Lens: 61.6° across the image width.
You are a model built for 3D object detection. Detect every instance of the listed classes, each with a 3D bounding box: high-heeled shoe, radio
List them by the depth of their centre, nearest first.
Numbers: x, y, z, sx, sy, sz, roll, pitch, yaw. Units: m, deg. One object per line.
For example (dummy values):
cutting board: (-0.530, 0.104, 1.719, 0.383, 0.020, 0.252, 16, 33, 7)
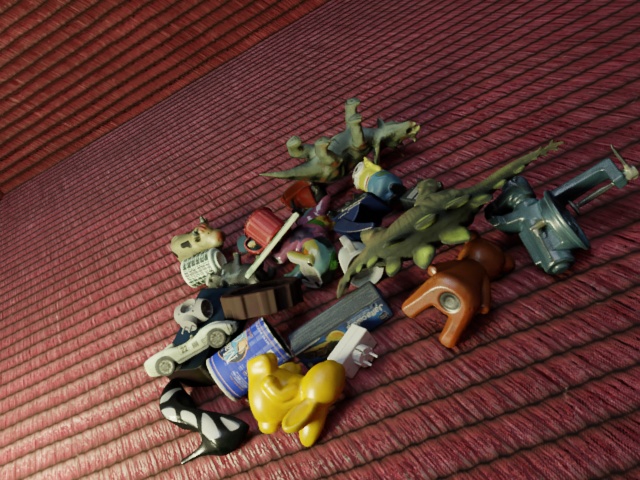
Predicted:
high-heeled shoe: (-0.229, 0.328, 1.059, 0.145, 0.086, 0.249, -33, 39, -3)
radio: (-0.253, 0.215, 1.218, 0.131, 0.073, 0.229, -8, 44, 32)

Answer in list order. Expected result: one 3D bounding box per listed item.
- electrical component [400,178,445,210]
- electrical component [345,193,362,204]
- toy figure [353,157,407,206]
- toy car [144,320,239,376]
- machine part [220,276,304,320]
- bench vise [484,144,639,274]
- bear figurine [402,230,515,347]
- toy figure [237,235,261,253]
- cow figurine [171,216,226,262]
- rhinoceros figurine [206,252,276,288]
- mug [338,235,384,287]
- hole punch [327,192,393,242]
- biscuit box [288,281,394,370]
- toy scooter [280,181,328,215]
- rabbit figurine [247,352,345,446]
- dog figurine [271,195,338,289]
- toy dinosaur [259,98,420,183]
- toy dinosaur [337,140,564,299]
electrical component: (0.218, -0.080, 1.193, 0.119, 0.047, 0.075, -45, 34, -17)
electrical component: (0.084, -0.064, 1.274, 0.045, 0.078, 0.102, -4, 45, 2)
toy figure: (0.144, -0.131, 1.284, 0.082, 0.089, 0.180, -57, 36, 5)
toy car: (-0.257, 0.216, 1.087, 0.202, 0.056, 0.073, -29, -5, -1)
machine part: (-0.122, 0.124, 1.145, 0.179, 0.056, 0.179, -11, 3, 1)
bench vise: (0.418, -0.067, 0.927, 0.240, 0.128, 0.224, -38, 38, 28)
bear figurine: (0.250, 0.073, 0.945, 0.196, 0.120, 0.131, -37, -20, -50)
toy figure: (-0.140, -0.007, 1.400, 0.155, 0.057, 0.064, -16, 45, 17)
cow figurine: (-0.338, 0.005, 1.491, 0.195, 0.127, 0.085, -10, 45, 35)
rhinoceros figurine: (-0.198, 0.094, 1.323, 0.191, 0.073, 0.112, -3, 57, 35)
mug: (0.072, 0.037, 1.133, 0.081, 0.109, 0.107, -40, 21, -1)
hole punch: (0.098, -0.028, 1.169, 0.116, 0.142, 0.092, -30, 58, 28)
biscuit box: (0.040, 0.165, 1.040, 0.203, 0.059, 0.063, -34, 33, 3)
toy scooter: (-0.045, -0.114, 1.433, 0.135, 0.075, 0.184, -28, 32, 11)
rabbit figurine: (-0.036, 0.264, 0.934, 0.173, 0.121, 0.162, -20, 42, 20)
dog figurine: (-0.003, -0.004, 1.239, 0.192, 0.108, 0.219, 3, 47, 45)
toy dinosaur: (0.048, -0.216, 1.360, 0.405, 0.192, 0.131, -31, 41, -4)
toy dinosaur: (0.211, -0.035, 0.970, 0.471, 0.105, 0.199, -39, 12, 10)
